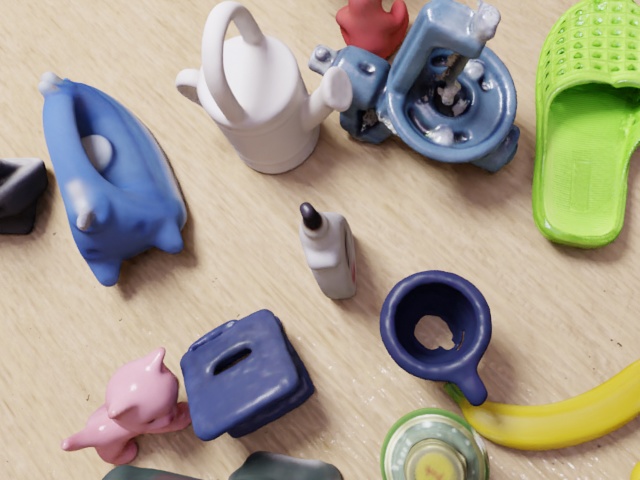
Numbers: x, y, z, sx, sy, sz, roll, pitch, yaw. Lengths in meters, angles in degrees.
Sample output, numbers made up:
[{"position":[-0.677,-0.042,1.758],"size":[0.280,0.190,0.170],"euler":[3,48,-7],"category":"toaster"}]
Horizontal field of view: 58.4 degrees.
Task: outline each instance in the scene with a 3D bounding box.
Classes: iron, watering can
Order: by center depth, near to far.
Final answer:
[{"position":[-0.057,-0.147,0.548],"size":[0.172,0.194,0.101],"euler":[-12,73,7],"category":"watering can"},{"position":[-0.239,-0.090,0.592],"size":[0.118,0.141,0.258],"euler":[-27,72,2],"category":"iron"}]

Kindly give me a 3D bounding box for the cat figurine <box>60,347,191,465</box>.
[{"position":[-0.175,0.155,0.525],"size":[0.128,0.118,0.067],"euler":[-34,71,0],"category":"cat figurine"}]

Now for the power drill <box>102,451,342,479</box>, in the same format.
[{"position":[-0.042,0.214,0.436],"size":[0.229,0.209,0.075],"euler":[4,75,12],"category":"power drill"}]

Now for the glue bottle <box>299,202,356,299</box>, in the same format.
[{"position":[0.005,0.002,0.506],"size":[0.037,0.173,0.078],"euler":[-9,73,8],"category":"glue bottle"}]

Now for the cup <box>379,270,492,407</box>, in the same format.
[{"position":[0.108,0.090,0.504],"size":[0.091,0.095,0.117],"euler":[-30,71,1],"category":"cup"}]

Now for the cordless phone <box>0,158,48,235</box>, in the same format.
[{"position":[-0.395,-0.072,0.592],"size":[0.147,0.185,0.094],"euler":[-4,74,9],"category":"cordless phone"}]

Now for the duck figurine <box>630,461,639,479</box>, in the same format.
[{"position":[0.296,0.218,0.439],"size":[0.077,0.086,0.104],"euler":[-29,71,1],"category":"duck figurine"}]

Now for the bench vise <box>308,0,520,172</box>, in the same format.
[{"position":[0.079,-0.136,0.507],"size":[0.207,0.220,0.121],"euler":[5,75,12],"category":"bench vise"}]

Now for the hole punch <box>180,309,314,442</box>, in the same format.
[{"position":[-0.075,0.123,0.530],"size":[0.108,0.091,0.101],"euler":[-31,71,1],"category":"hole punch"}]

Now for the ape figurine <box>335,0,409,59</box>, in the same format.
[{"position":[0.052,-0.239,0.608],"size":[0.077,0.092,0.076],"euler":[15,78,14],"category":"ape figurine"}]
